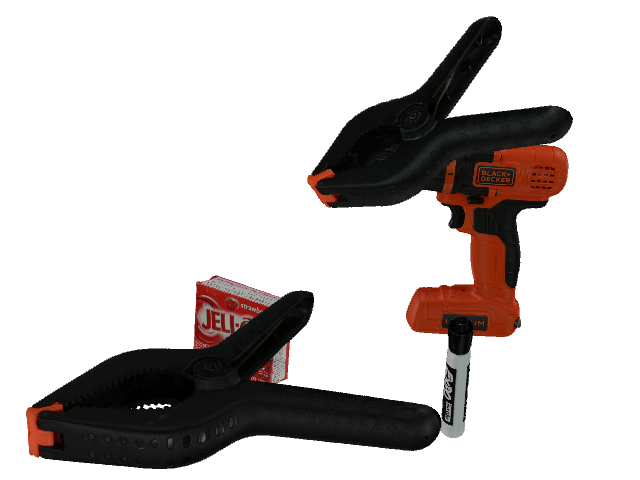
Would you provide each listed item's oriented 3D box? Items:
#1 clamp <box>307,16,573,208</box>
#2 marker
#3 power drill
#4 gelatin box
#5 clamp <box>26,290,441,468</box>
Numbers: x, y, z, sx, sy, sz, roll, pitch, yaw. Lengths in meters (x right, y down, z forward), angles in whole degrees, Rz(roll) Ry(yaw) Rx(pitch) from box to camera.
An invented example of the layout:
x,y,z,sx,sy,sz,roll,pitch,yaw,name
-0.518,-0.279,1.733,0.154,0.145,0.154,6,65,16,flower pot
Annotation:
x,y,z,sx,sy,sz,roll,pitch,yaw,name
0.075,-0.068,0.694,0.039,0.171,0.120,49,4,-41,clamp
0.102,0.103,0.798,0.020,0.121,0.020,-1,41,1,marker
0.124,-0.006,0.978,0.184,0.188,0.057,4,26,2,power drill
-0.068,0.078,0.918,0.089,0.073,0.030,16,21,32,gelatin box
-0.059,0.080,0.600,0.209,0.036,0.165,-6,25,-19,clamp
